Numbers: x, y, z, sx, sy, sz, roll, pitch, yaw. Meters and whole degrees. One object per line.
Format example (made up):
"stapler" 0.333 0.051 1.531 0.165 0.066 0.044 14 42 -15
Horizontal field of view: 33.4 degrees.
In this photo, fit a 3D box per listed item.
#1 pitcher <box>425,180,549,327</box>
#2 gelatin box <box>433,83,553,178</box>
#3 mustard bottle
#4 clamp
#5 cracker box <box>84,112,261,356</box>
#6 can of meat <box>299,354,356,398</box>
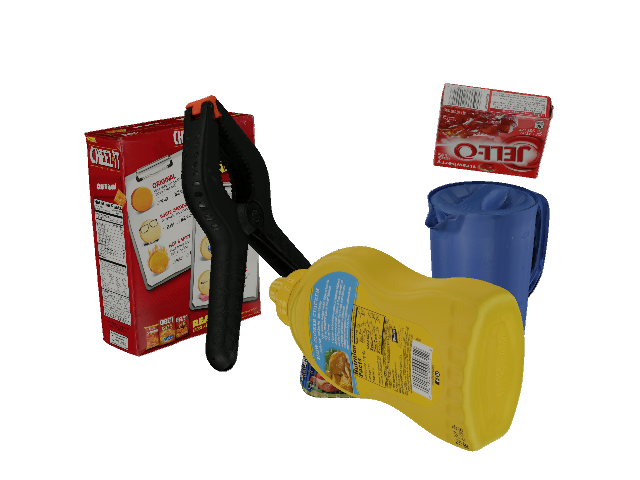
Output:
"pitcher" 0.209 0.052 1.336 0.149 0.243 0.145 2 21 10
"gelatin box" 0.141 -0.089 0.878 0.089 0.030 0.073 9 -37 7
"mustard bottle" 0.035 0.055 0.670 0.058 0.096 0.192 -19 25 -40
"clamp" -0.059 -0.014 0.869 0.036 0.210 0.164 -13 3 33
"cracker box" -0.143 -0.012 1.060 0.072 0.214 0.163 13 21 43
"can of meat" 0.029 0.141 1.283 0.102 0.084 0.057 3 24 -14
